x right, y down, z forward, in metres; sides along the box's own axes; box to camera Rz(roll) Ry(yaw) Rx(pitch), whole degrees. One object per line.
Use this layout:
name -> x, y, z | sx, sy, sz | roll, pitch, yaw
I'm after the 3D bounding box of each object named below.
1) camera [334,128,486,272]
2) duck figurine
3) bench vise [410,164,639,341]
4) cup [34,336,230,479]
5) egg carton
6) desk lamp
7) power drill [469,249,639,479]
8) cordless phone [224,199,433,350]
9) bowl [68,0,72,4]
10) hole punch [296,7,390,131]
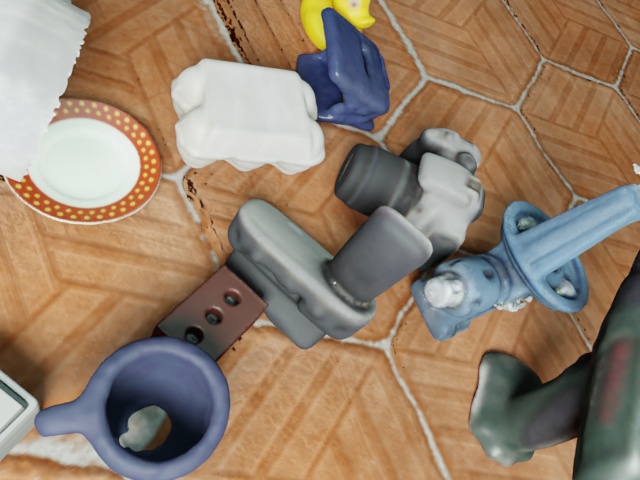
camera -> 0.094, -0.063, 0.592 | 0.137, 0.100, 0.143 | 24, 56, -12
duck figurine -> 0.027, -0.279, 0.686 | 0.078, 0.086, 0.104 | -26, 77, -33
bench vise -> 0.201, 0.024, 0.522 | 0.208, 0.219, 0.121 | -34, 81, -34
cup -> -0.129, 0.124, 0.393 | 0.118, 0.094, 0.091 | -2, 65, -26
egg carton -> -0.070, -0.118, 0.565 | 0.151, 0.069, 0.107 | 0, 64, -25
desk lamp -> -0.264, -0.095, 0.375 | 0.204, 0.213, 0.118 | 13, 59, -18
power drill -> 0.224, 0.117, 0.490 | 0.076, 0.208, 0.230 | 28, 56, -8
cordless phone -> 0.004, 0.002, 0.464 | 0.147, 0.184, 0.094 | 38, 55, -1
bowl -> -0.305, -0.193, 0.493 | 0.168, 0.074, 0.167 | 11, 60, -19
hole punch -> 0.034, -0.191, 0.638 | 0.101, 0.091, 0.108 | 5, 62, -22
